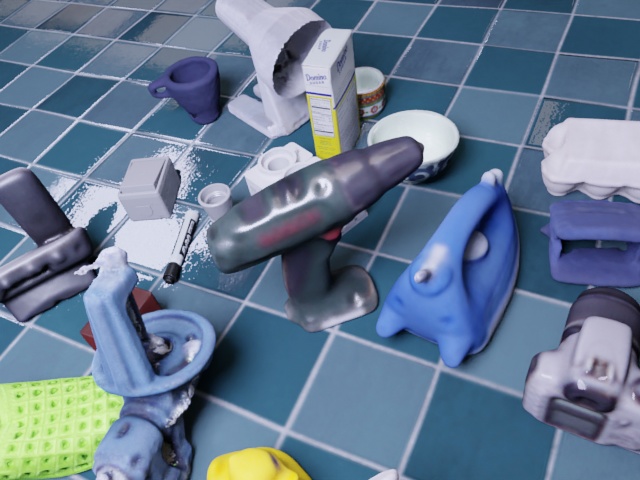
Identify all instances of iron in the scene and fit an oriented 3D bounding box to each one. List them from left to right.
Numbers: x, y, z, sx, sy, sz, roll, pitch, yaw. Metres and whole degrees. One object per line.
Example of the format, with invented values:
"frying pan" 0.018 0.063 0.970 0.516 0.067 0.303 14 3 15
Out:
"iron" 0.160 0.002 0.627 0.118 0.142 0.259 20 56 27

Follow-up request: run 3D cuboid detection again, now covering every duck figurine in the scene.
"duck figurine" -0.059 0.216 0.517 0.104 0.086 0.077 10 52 20

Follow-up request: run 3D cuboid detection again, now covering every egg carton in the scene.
"egg carton" 0.360 -0.101 0.727 0.150 0.069 0.107 6 50 16

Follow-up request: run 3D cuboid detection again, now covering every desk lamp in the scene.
"desk lamp" -0.074 -0.263 0.859 0.118 0.214 0.202 -40 53 -22

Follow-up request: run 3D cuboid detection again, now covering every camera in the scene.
"camera" 0.277 0.111 0.533 0.142 0.101 0.137 16 54 23

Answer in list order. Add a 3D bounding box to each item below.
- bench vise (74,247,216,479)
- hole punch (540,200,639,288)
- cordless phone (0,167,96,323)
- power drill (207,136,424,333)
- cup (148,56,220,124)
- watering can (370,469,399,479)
"bench vise" -0.159 0.124 0.529 0.121 0.220 0.207 -13 48 0
"hole punch" 0.310 -0.011 0.642 0.108 0.091 0.101 3 50 14
"cordless phone" -0.373 0.000 0.705 0.148 0.185 0.093 -34 51 -18
"power drill" 0.006 0.002 0.612 0.229 0.209 0.075 -19 48 -6
"cup" -0.213 -0.236 0.943 0.118 0.095 0.091 -18 48 -5
"watering can" 0.081 0.244 0.391 0.172 0.194 0.101 27 59 30
